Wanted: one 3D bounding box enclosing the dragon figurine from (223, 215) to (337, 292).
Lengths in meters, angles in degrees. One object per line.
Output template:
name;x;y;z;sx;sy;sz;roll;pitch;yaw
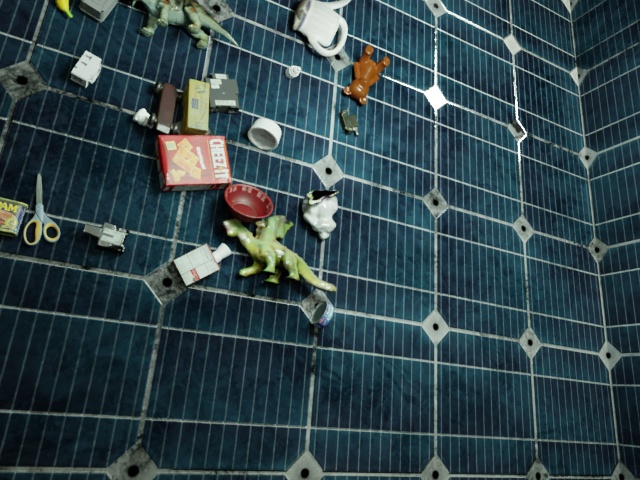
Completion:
dragon figurine;-0.126;0.025;1.662;0.408;0.120;0.248;16;60;-25

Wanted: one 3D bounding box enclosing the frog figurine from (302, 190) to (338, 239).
frog figurine;0.005;-0.090;1.782;0.139;0.123;0.156;-36;131;-40

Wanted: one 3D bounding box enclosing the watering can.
watering can;0.014;-0.874;2.008;0.223;0.103;0.354;23;66;-21
